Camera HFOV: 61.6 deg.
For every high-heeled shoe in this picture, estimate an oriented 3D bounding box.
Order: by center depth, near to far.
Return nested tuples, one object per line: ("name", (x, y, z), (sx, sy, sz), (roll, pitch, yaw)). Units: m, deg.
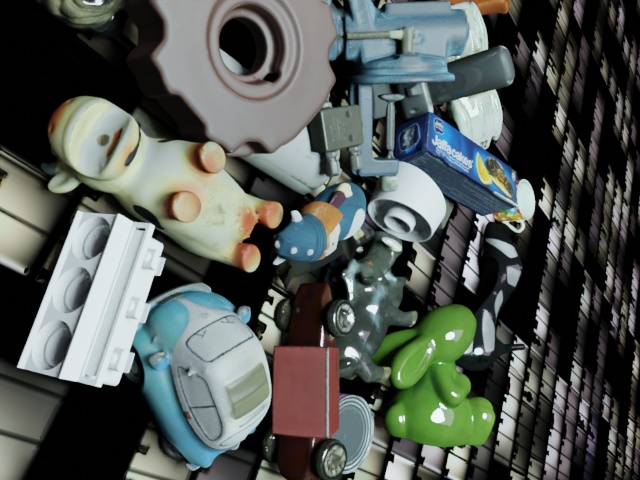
("high-heeled shoe", (0.247, 0.084, 0.860), (0.145, 0.086, 0.249), (2, 64, -15))

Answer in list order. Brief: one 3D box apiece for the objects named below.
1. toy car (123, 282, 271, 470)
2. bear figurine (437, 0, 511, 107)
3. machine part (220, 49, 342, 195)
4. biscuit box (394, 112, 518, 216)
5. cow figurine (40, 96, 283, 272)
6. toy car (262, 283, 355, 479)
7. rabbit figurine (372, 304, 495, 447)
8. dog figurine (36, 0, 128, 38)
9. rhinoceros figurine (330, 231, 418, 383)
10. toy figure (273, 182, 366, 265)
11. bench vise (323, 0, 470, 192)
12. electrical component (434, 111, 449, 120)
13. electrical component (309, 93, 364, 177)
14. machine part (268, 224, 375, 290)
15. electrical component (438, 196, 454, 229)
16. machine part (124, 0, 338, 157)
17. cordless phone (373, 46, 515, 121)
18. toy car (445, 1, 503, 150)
("toy car", (-0.094, 0.120, 0.464), (0.109, 0.103, 0.161), (-24, 101, -43))
("bear figurine", (0.211, -0.307, 0.796), (0.120, 0.132, 0.196), (38, 53, -56))
("machine part", (-0.060, -0.114, 0.536), (0.243, 0.079, 0.079), (28, 67, -39))
("biscuit box", (0.189, -0.098, 0.733), (0.202, 0.063, 0.059), (22, 65, -35))
("cow figurine", (-0.133, -0.048, 0.440), (0.194, 0.127, 0.085), (42, 64, -53))
("toy car", (-0.008, 0.146, 0.558), (0.053, 0.089, 0.202), (17, 73, -44))
("rabbit figurine", (0.138, 0.161, 0.690), (0.159, 0.121, 0.170), (9, 94, -23))
("dog figurine", (-0.135, -0.226, 0.472), (0.172, 0.121, 0.190), (39, 74, -33))
("rhinoceros figurine", (0.054, 0.079, 0.646), (0.112, 0.073, 0.190), (40, 60, -26))
("toy figure", (0.004, -0.017, 0.531), (0.154, 0.058, 0.064), (-46, 134, -58))
("bench vise", (0.055, -0.172, 0.606), (0.224, 0.129, 0.240), (-6, 108, -13))
("electrical component", (0.170, -0.149, 0.794), (0.119, 0.048, 0.074), (-11, 94, -45))
("electrical component", (0.018, -0.113, 0.542), (0.063, 0.021, 0.094), (-22, 108, -41))
("machine part", (-0.001, -0.002, 0.604), (0.139, 0.039, 0.084), (-35, 92, -38))
("electrical component", (0.166, -0.064, 0.788), (0.102, 0.045, 0.078), (-62, 147, -28))
("machine part", (-0.063, -0.156, 0.436), (0.179, 0.056, 0.179), (-12, 109, -37))
("cordless phone", (0.141, -0.232, 0.675), (0.089, 0.184, 0.146), (-34, 111, -42))
("toy car", (0.200, -0.217, 0.735), (0.073, 0.056, 0.201), (-24, 109, -15))
